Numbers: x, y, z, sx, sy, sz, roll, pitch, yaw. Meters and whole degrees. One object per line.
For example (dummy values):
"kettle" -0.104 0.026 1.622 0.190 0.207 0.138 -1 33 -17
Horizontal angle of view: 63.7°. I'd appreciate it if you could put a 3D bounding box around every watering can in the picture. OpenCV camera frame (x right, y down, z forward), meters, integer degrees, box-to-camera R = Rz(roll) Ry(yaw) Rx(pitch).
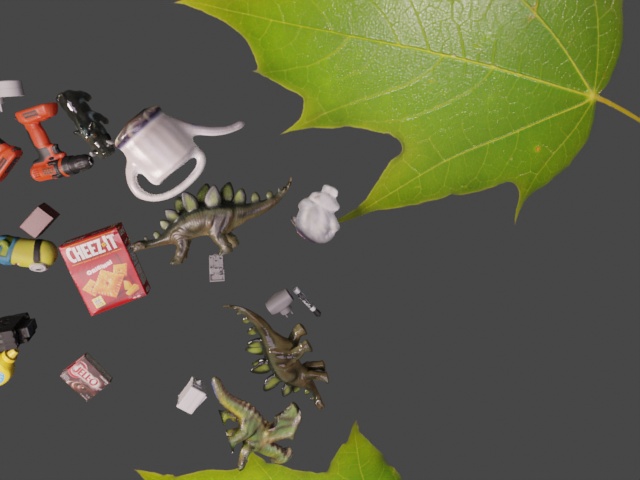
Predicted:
"watering can" -0.386 -0.264 1.371 0.350 0.104 0.222 -46 107 -11

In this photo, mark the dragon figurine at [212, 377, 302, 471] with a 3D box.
"dragon figurine" -0.179 0.561 1.599 0.244 0.124 0.403 -15 115 -13

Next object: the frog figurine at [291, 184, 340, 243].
"frog figurine" 0.004 -0.074 1.473 0.137 0.124 0.158 41 107 2
